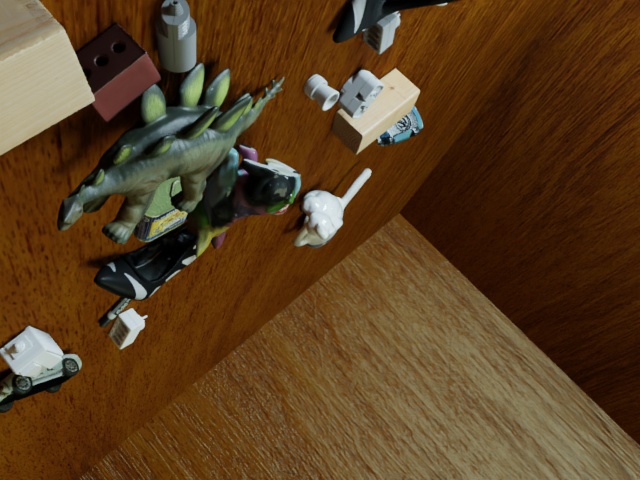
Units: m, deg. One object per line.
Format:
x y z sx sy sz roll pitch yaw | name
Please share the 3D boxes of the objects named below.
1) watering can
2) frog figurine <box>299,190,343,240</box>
0.040 -0.090 1.732 0.351 0.104 0.221 -42 170 -14 | watering can
0.005 -0.076 1.501 0.122 0.136 0.161 -42 -168 10 | frog figurine
